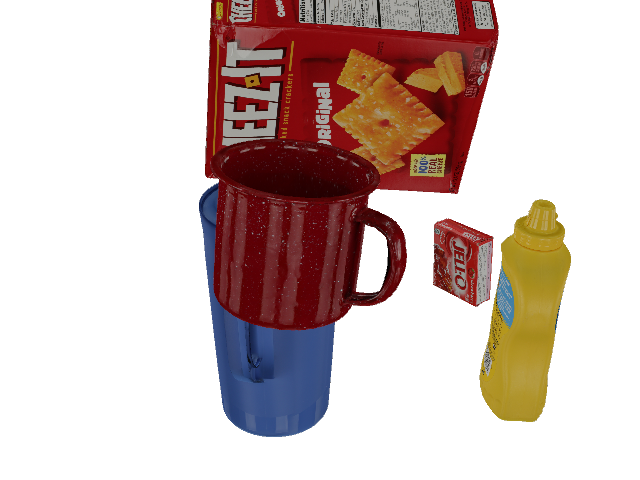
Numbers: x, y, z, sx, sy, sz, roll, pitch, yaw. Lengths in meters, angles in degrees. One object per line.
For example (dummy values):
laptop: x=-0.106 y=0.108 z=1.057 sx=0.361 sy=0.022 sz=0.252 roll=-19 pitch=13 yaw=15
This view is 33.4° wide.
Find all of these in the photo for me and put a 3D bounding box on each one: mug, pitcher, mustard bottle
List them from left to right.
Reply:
pitcher: x=-0.048 y=0.070 z=1.017 sx=0.149 sy=0.243 sz=0.145 roll=-15 pitch=32 yaw=-26
mug: x=-0.007 y=0.000 z=0.589 sx=0.117 sy=0.081 sz=0.093 roll=17 pitch=26 yaw=22
mustard bottle: x=0.176 y=0.053 z=0.912 sx=0.058 sy=0.192 sz=0.096 roll=4 pitch=29 yaw=2

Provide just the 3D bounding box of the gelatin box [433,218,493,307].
gelatin box: x=0.172 y=0.026 z=1.296 sx=0.030 sy=0.089 sz=0.073 roll=-23 pitch=34 yaw=-34

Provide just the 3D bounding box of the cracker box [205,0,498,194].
cracker box: x=0.018 y=-0.118 z=0.840 sx=0.213 sy=0.072 sz=0.164 roll=3 pitch=-41 yaw=-5
